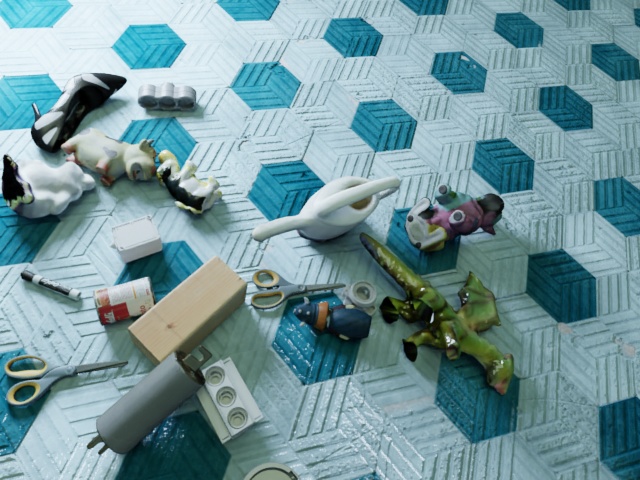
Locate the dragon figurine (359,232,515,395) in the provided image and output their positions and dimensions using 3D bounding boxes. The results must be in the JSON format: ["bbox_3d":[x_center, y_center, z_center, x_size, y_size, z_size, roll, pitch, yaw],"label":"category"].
[{"bbox_3d":[0.264,0.132,1.078,0.244,0.119,0.417,-9,61,-35],"label":"dragon figurine"}]

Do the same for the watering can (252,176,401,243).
[{"bbox_3d":[0.003,-0.053,1.056,0.350,0.221,0.104,-22,84,-22],"label":"watering can"}]

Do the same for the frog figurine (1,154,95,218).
[{"bbox_3d":[-0.562,-0.113,1.070,0.139,0.121,0.160,37,23,22],"label":"frog figurine"}]
